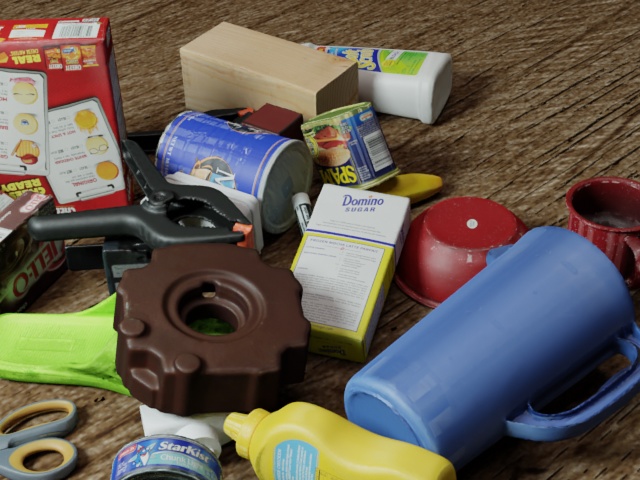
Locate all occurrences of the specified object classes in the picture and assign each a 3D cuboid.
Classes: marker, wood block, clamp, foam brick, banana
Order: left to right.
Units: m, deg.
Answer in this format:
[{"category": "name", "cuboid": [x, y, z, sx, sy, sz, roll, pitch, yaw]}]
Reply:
[{"category": "clamp", "cuboid": [-0.153, -0.034, 1.034, 0.210, 0.036, 0.164, 12, 42, 17]}, {"category": "clamp", "cuboid": [-0.160, -0.119, 1.268, 0.171, 0.039, 0.120, -28, 49, -25]}, {"category": "wood block", "cuboid": [-0.062, -0.189, 1.313, 0.206, 0.090, 0.090, 22, 43, 28]}, {"category": "foam brick", "cuboid": [-0.052, -0.105, 1.211, 0.053, 0.078, 0.051, 20, 41, 24]}, {"category": "marker", "cuboid": [-0.007, 0.001, 1.093, 0.020, 0.020, 0.121, -10, 52, -10]}, {"category": "banana", "cuboid": [0.058, -0.025, 1.137, 0.070, 0.037, 0.197, 35, 49, 10]}]

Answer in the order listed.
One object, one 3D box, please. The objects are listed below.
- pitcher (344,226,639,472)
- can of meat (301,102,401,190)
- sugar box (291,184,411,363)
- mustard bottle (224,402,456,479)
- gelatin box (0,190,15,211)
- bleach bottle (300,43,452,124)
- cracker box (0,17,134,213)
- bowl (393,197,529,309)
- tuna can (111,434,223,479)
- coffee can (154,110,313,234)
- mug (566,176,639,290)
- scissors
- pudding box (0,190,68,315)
[{"category": "pitcher", "cuboid": [0.147, 0.104, 0.885, 0.242, 0.145, 0.149, -33, 6, -29]}, {"category": "can of meat", "cuboid": [0.031, -0.100, 1.160, 0.057, 0.084, 0.102, -27, 13, -29]}, {"category": "sugar box", "cuboid": [0.023, 0.028, 1.027, 0.093, 0.048, 0.176, 11, 50, 15]}, {"category": "mustard bottle", "cuboid": [0.008, 0.175, 0.818, 0.192, 0.096, 0.058, 19, 42, 26]}, {"category": "gelatin box", "cuboid": [-0.343, -0.021, 1.111, 0.089, 0.030, 0.073, 35, 26, -9]}, {"category": "bleach bottle", "cuboid": [0.035, -0.207, 1.356, 0.251, 0.068, 0.102, 9, 38, 19]}, {"category": "cracker box", "cuboid": [-0.293, -0.128, 1.141, 0.164, 0.214, 0.072, -3, 35, -1]}, {"category": "bowl", "cuboid": [0.149, 0.004, 1.073, 0.162, 0.055, 0.162, -1, 37, 1]}, {"category": "tuna can", "cuboid": [-0.118, 0.189, 0.815, 0.086, 0.086, 0.033, -2, 38, 1]}, {"category": "coffee can", "cuboid": [-0.093, -0.074, 1.150, 0.140, 0.103, 0.102, 18, 41, 25]}, {"category": "mug", "cuboid": [0.289, 0.002, 1.044, 0.093, 0.081, 0.117, -11, 37, -12]}, {"category": "scissors", "cuboid": [-0.289, 0.190, 0.881, 0.201, 0.016, 0.096, -24, 42, -25]}, {"category": "pudding box", "cuboid": [-0.299, 0.018, 1.050, 0.039, 0.090, 0.113, 14, 41, 24]}]
